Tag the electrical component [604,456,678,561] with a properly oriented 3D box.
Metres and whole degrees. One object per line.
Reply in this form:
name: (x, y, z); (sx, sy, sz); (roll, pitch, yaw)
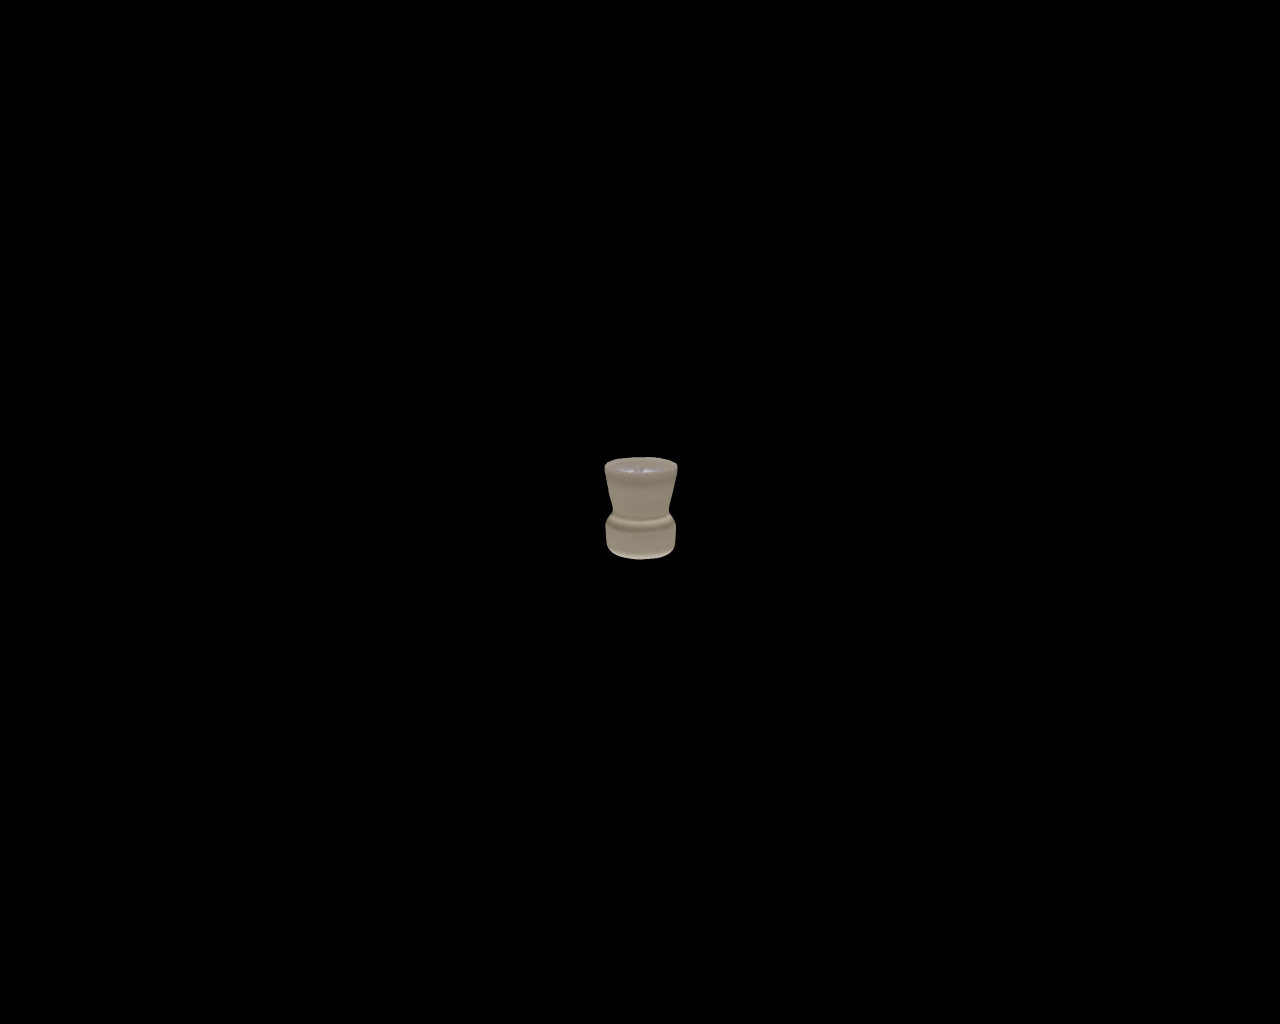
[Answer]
electrical component: (0.001, -0.003, 0.650); (0.045, 0.055, 0.045); (0, 16, 0)
